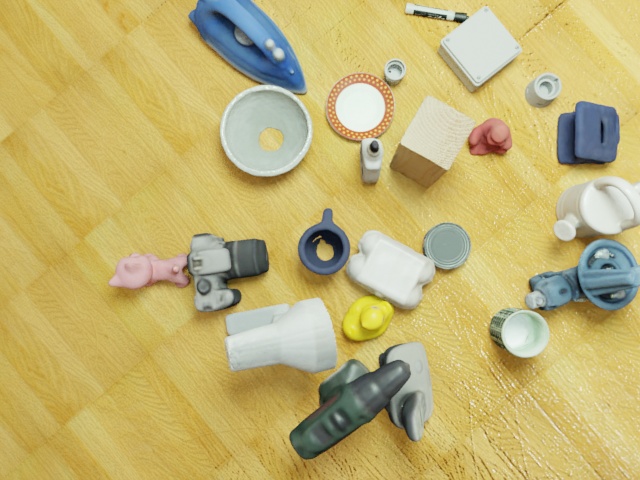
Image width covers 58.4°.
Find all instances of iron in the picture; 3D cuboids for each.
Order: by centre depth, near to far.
[{"bbox_3d":[-0.123,-0.370,1.030,0.258,0.141,0.119,41,89,3],"label":"iron"}]

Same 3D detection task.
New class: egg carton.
[{"bbox_3d":[0.128,0.055,1.042,0.150,0.069,0.107,27,89,3],"label":"egg carton"}]

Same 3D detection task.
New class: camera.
[{"bbox_3d":[-0.162,0.053,1.035,0.136,0.101,0.143,-8,87,1],"label":"camera"}]

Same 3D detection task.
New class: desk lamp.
[{"bbox_3d":[-0.072,0.170,0.971,0.203,0.213,0.118,-12,87,1],"label":"desk lamp"}]

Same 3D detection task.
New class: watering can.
[{"bbox_3d":[0.481,-0.052,0.974,0.101,0.194,0.173,39,89,3],"label":"watering can"}]

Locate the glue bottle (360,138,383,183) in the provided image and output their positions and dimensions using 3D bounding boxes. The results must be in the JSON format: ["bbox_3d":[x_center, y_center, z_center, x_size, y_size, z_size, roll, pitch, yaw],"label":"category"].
[{"bbox_3d":[0.091,-0.148,1.000,0.037,0.173,0.078,-2,87,2],"label":"glue bottle"}]

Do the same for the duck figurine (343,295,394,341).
[{"bbox_3d":[0.088,0.143,1.032,0.104,0.086,0.077,-36,87,0],"label":"duck figurine"}]

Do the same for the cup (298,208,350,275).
[{"bbox_3d":[0.010,0.004,1.035,0.091,0.095,0.118,5,88,2],"label":"cup"}]

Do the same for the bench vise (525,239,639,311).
[{"bbox_3d":[0.461,0.081,0.957,0.207,0.220,0.121,-38,87,0],"label":"bench vise"}]

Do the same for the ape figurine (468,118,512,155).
[{"bbox_3d":[0.315,-0.188,1.035,0.078,0.092,0.076,33,89,3],"label":"ape figurine"}]

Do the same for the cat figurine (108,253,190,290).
[{"bbox_3d":[-0.308,0.056,1.031,0.127,0.118,0.067,-2,87,2],"label":"cat figurine"}]

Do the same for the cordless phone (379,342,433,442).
[{"bbox_3d":[0.154,0.257,0.976,0.094,0.185,0.148,-10,87,2],"label":"cordless phone"}]

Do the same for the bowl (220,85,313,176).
[{"bbox_3d":[-0.096,-0.194,1.056,0.167,0.075,0.167,0,88,2],"label":"bowl"}]

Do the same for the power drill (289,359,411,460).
[{"bbox_3d":[0.051,0.267,0.967,0.229,0.208,0.075,-41,87,0],"label":"power drill"}]

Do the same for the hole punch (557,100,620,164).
[{"bbox_3d":[0.491,-0.193,1.031,0.101,0.091,0.109,1,88,2],"label":"hole punch"}]
